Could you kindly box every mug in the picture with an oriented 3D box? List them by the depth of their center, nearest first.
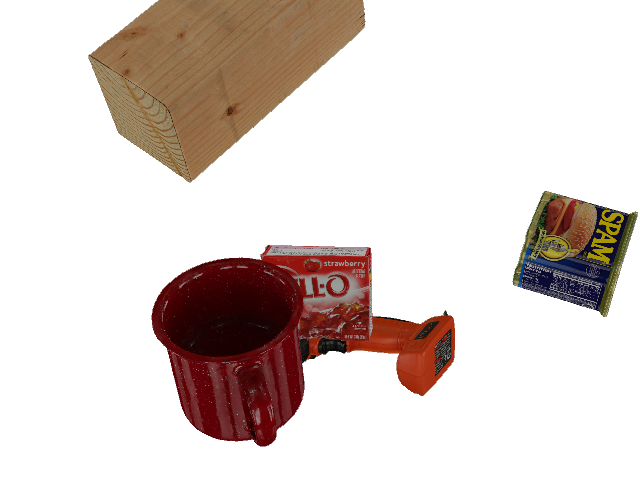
[{"bbox_3d":[-0.049,0.078,0.662,0.093,0.081,0.117,-17,40,-14],"label":"mug"}]

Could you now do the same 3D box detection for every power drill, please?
[{"bbox_3d":[0.033,0.110,1.113,0.188,0.057,0.184,9,25,27],"label":"power drill"}]

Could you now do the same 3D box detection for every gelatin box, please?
[{"bbox_3d":[-0.003,0.043,0.868,0.089,0.073,0.030,1,17,8],"label":"gelatin box"}]

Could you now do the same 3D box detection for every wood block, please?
[{"bbox_3d":[-0.066,-0.156,0.839,0.090,0.205,0.091,34,-24,26],"label":"wood block"}]

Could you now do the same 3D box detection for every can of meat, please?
[{"bbox_3d":[0.222,0.008,0.930,0.084,0.057,0.102,17,46,16],"label":"can of meat"}]
